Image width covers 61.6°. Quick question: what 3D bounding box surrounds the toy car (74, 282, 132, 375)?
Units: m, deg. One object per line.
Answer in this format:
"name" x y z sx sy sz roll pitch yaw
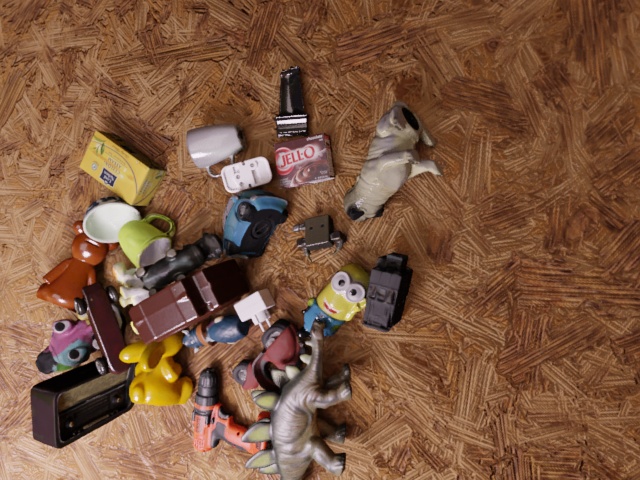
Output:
"toy car" -0.459 0.190 1.151 0.053 0.089 0.202 -12 99 52

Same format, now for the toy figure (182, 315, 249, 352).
"toy figure" -0.223 0.197 1.141 0.155 0.057 0.064 -16 81 25

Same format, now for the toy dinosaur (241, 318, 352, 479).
"toy dinosaur" -0.045 0.374 1.031 0.199 0.105 0.470 7 100 3

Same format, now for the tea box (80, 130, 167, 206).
"tea box" -0.439 -0.159 1.198 0.170 0.068 0.098 32 102 15

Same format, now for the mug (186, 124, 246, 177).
"mug" -0.206 -0.189 1.105 0.107 0.081 0.109 -16 92 13

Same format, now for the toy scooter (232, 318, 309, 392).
"toy scooter" -0.082 0.256 1.082 0.135 0.075 0.184 43 107 11

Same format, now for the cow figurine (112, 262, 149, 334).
"cow figurine" -0.392 0.116 1.187 0.167 0.098 0.068 63 149 10

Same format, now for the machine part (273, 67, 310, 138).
"machine part" -0.057 -0.273 1.066 0.084 0.039 0.138 3 95 26

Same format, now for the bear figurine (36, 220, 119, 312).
"bear figurine" -0.558 0.063 1.241 0.132 0.120 0.196 -14 54 60

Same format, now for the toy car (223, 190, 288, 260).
"toy car" -0.144 -0.042 1.084 0.103 0.109 0.161 51 121 36

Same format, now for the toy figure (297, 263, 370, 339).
"toy figure" 0.027 0.121 1.032 0.082 0.089 0.180 29 115 -14

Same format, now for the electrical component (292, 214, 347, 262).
"electrical component" -0.001 -0.004 1.057 0.102 0.045 0.078 -17 58 18

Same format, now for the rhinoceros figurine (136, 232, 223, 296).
"rhinoceros figurine" -0.290 0.051 1.128 0.190 0.112 0.073 -29 90 6

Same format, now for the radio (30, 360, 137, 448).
"radio" -0.503 0.342 1.161 0.073 0.229 0.131 9 100 24

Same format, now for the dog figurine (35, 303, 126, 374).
"dog figurine" -0.557 0.237 1.248 0.108 0.191 0.219 55 142 5

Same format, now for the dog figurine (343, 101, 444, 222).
"dog figurine" 0.107 -0.141 0.988 0.190 0.121 0.172 -31 48 36

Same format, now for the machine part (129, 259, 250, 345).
"machine part" -0.256 0.123 1.071 0.201 0.201 0.087 -28 87 19

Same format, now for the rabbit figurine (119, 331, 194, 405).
"rabbit figurine" -0.351 0.259 1.156 0.122 0.162 0.173 12 79 32

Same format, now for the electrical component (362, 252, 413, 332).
"electrical component" 0.125 0.090 0.974 0.058 0.115 0.134 14 99 17
